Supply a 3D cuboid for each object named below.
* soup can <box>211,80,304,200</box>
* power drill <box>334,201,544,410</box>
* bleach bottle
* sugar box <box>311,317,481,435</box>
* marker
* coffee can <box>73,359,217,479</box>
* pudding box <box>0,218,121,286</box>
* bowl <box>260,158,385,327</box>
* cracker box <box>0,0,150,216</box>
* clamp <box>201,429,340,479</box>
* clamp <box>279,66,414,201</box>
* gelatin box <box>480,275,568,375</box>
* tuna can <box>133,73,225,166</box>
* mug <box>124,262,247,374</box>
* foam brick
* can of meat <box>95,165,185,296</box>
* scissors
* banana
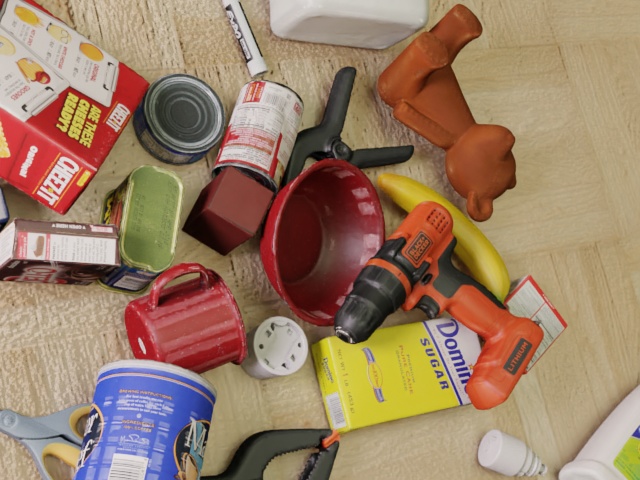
[{"bbox_3d":[-0.060,-0.098,1.051,0.068,0.069,0.102,25,64,-19],"label":"soup can"},{"bbox_3d":[0.119,0.077,1.044,0.187,0.057,0.184,45,59,-9],"label":"power drill"},{"bbox_3d":[0.367,0.203,1.181,0.102,0.068,0.250,49,57,-7],"label":"bleach bottle"},{"bbox_3d":[0.084,0.132,1.067,0.175,0.048,0.093,-8,78,-28],"label":"sugar box"},{"bbox_3d":[-0.084,-0.227,1.107,0.020,0.020,0.121,-18,84,-30],"label":"marker"},{"bbox_3d":[-0.146,0.182,0.872,0.102,0.103,0.140,21,58,-20],"label":"coffee can"},{"bbox_3d":[-0.227,0.012,0.905,0.089,0.114,0.039,4,76,-26],"label":"pudding box"},{"bbox_3d":[-0.007,0.001,1.034,0.161,0.055,0.162,-6,98,-48],"label":"bowl"},{"bbox_3d":[-0.272,-0.139,0.921,0.213,0.072,0.164,35,34,-14],"label":"cracker box"},{"bbox_3d":[-0.070,0.230,0.962,0.209,0.036,0.164,-42,96,-27],"label":"clamp"},{"bbox_3d":[0.011,-0.102,1.105,0.171,0.039,0.120,-34,91,-31],"label":"clamp"},{"bbox_3d":[0.217,0.093,1.156,0.089,0.030,0.073,-41,97,-30],"label":"gelatin box"},{"bbox_3d":[-0.136,-0.118,1.038,0.086,0.034,0.086,8,71,-25],"label":"tuna can"},{"bbox_3d":[-0.122,0.072,0.945,0.081,0.117,0.093,-19,42,-26],"label":"mug"},{"bbox_3d":[-0.088,-0.027,1.009,0.053,0.078,0.051,32,64,-15],"label":"foam brick"},{"bbox_3d":[-0.163,-0.009,0.961,0.057,0.084,0.102,14,69,-23],"label":"can of meat"},{"bbox_3d":[-0.248,0.145,0.910,0.201,0.016,0.096,41,55,-5],"label":"scissors"},{"bbox_3d":[0.141,-0.006,1.134,0.198,0.037,0.069,47,27,0],"label":"banana"}]
